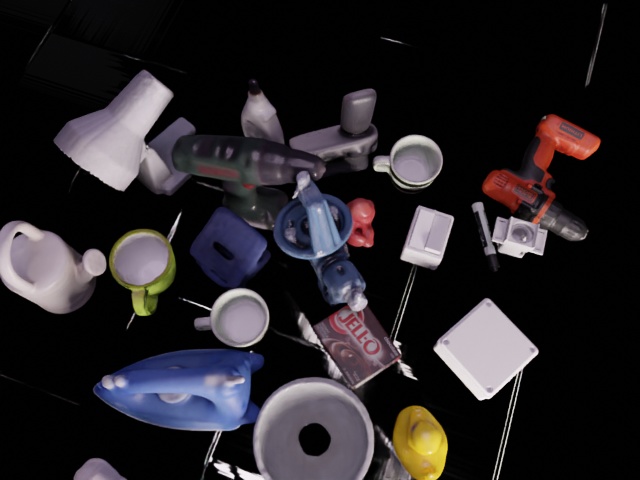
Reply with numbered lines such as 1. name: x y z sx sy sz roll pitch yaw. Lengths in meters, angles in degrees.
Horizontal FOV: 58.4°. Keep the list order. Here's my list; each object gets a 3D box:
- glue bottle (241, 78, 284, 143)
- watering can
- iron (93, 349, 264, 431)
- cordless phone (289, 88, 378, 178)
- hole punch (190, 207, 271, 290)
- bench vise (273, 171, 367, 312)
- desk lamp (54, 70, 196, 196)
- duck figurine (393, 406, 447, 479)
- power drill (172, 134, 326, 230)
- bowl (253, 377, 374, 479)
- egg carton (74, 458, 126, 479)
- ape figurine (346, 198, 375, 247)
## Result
1. glue bottle: -0.099 -0.208 0.941 0.078 0.173 0.037 35 73 13
2. watering can: -0.404 0.035 0.838 0.173 0.194 0.101 -20 70 -7
3. iron: -0.212 0.204 0.802 0.258 0.141 0.118 -1 69 0
4. cordless phone: 0.023 -0.183 0.925 0.147 0.185 0.094 -17 70 -6
5. hole punch: -0.141 0.019 0.899 0.108 0.091 0.101 37 74 13
6. bench vise: 0.016 -0.005 0.839 0.207 0.220 0.121 41 75 14
7. desk lamp: -0.283 -0.156 0.900 0.117 0.213 0.203 39 74 14
8. duck figurine: 0.145 0.284 0.802 0.077 0.086 0.104 -9 70 -3
9. power drill: -0.102 -0.092 0.878 0.229 0.208 0.075 12 70 5
10. bowl: -0.008 0.283 0.808 0.167 0.075 0.167 0 69 0
11. egg carton: -0.287 0.378 0.775 0.150 0.069 0.107 34 73 12
12. ape figurine: 0.063 -0.036 0.919 0.076 0.092 0.078 33 73 12
